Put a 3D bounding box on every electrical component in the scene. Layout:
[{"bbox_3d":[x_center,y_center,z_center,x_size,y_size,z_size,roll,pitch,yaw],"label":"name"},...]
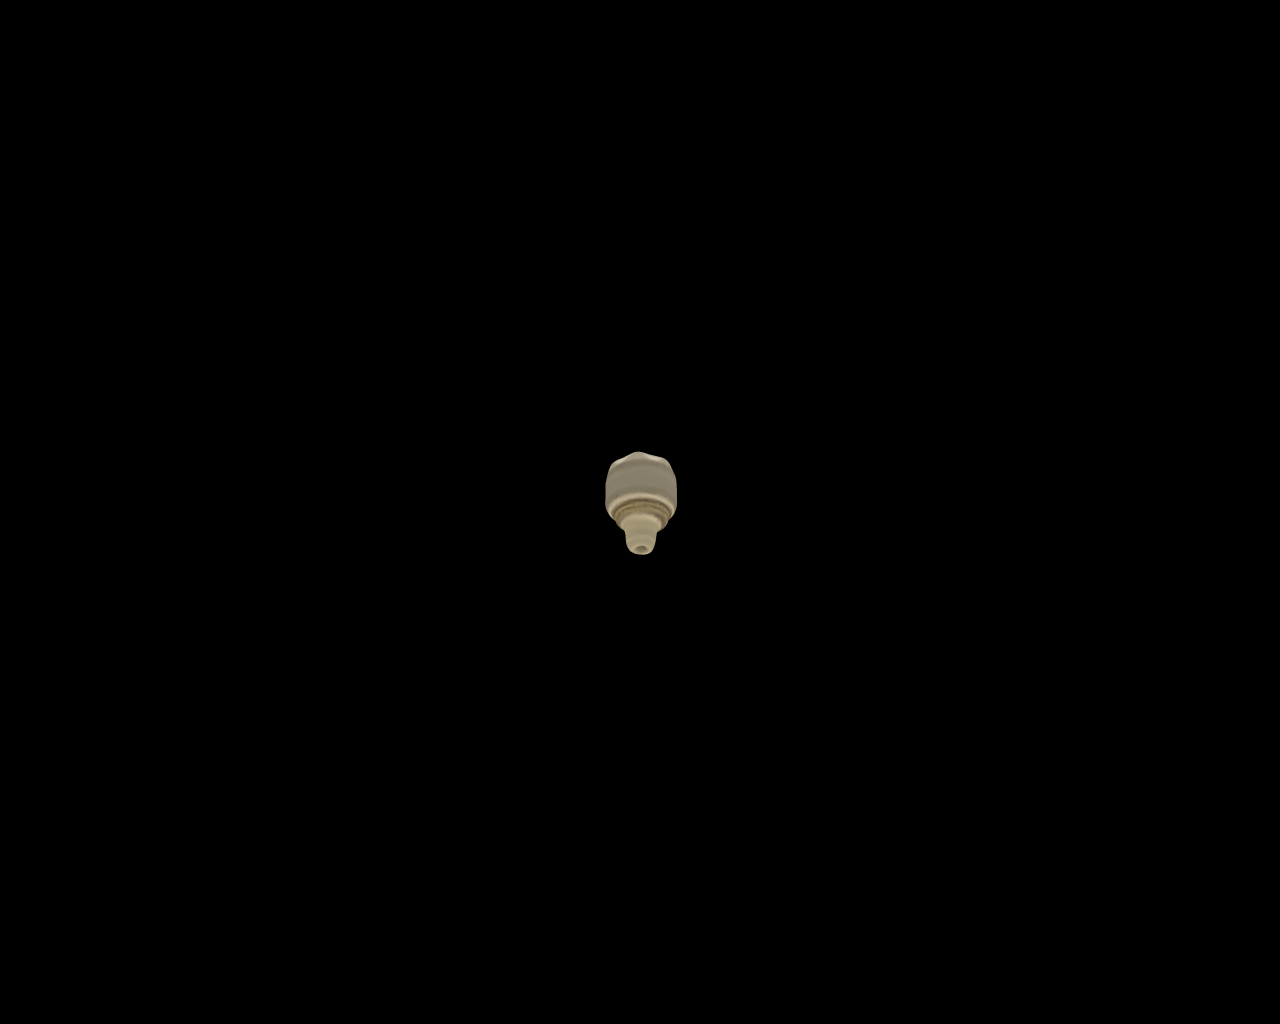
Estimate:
[{"bbox_3d":[0.001,-0.003,0.650,0.043,0.062,0.043,0,-33,0],"label":"electrical component"}]
